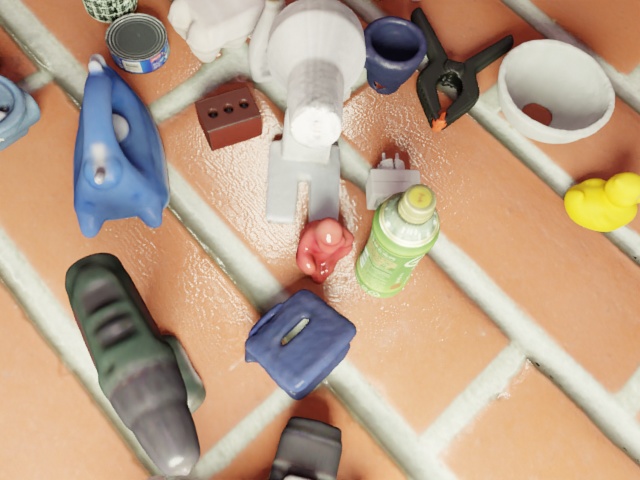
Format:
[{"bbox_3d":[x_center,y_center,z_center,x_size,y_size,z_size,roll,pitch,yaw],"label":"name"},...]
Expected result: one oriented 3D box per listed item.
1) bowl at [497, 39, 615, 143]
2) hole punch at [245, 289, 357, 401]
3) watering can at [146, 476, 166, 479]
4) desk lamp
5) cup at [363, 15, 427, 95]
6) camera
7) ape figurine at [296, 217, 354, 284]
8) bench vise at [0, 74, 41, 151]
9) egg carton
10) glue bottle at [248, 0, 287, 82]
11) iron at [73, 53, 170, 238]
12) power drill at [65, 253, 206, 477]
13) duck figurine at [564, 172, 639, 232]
[{"bbox_3d":[0.327,-0.202,0.828,0.167,0.075,0.167,2,68,-5],"label":"bowl"},{"bbox_3d":[-0.026,0.116,0.656,0.101,0.091,0.109,43,70,12],"label":"hole punch"},{"bbox_3d":[-0.125,0.304,0.513,0.172,0.194,0.101,40,70,11],"label":"watering can"},{"bbox_3d":[-0.009,-0.149,0.700,0.118,0.213,0.203,2,67,-4],"label":"desk lamp"},{"bbox_3d":[0.086,-0.249,0.814,0.118,0.095,0.091,-21,71,-13],"label":"cup"},{"bbox_3d":[-0.004,0.262,0.593,0.143,0.101,0.137,15,67,1],"label":"camera"},{"bbox_3d":[0.006,0.003,0.705,0.078,0.092,0.076,-12,69,-10],"label":"ape figurine"},{"bbox_3d":[-0.425,-0.136,0.651,0.121,0.220,0.207,15,67,1],"label":"bench vise"},{"bbox_3d":[-0.141,-0.331,0.840,0.150,0.069,0.107,-34,74,-17],"label":"egg carton"},{"bbox_3d":[-0.060,-0.283,0.772,0.078,0.173,0.037,-12,69,-10],"label":"glue bottle"},{"bbox_3d":[-0.264,-0.141,0.711,0.119,0.141,0.258,-10,69,-9],"label":"iron"},{"bbox_3d":[-0.172,0.129,0.573,0.076,0.208,0.229,-30,73,-16],"label":"power drill"},{"bbox_3d":[0.392,-0.060,0.770,0.104,0.086,0.077,2,67,-4],"label":"duck figurine"}]
